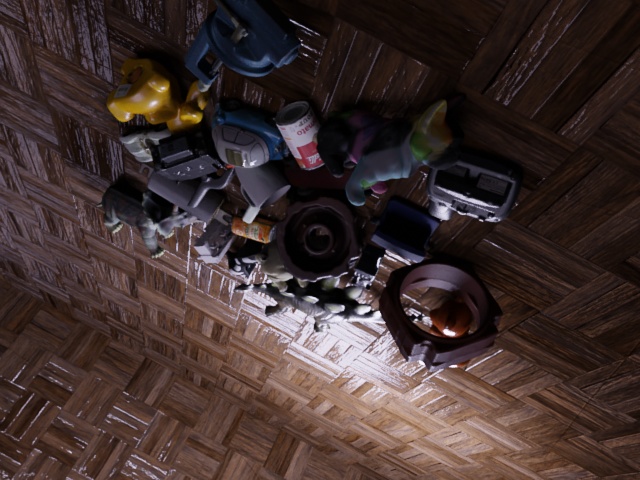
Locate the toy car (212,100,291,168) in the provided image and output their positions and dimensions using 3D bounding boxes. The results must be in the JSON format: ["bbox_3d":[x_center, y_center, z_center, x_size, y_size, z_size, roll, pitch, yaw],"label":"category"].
[{"bbox_3d":[-0.141,-0.183,1.003,0.162,0.103,0.109,22,148,14],"label":"toy car"}]

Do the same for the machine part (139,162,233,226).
[{"bbox_3d":[-0.313,-0.111,1.260,0.243,0.079,0.079,32,148,-4],"label":"machine part"}]

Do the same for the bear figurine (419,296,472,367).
[{"bbox_3d":[0.281,0.201,1.209,0.132,0.120,0.195,8,141,35],"label":"bear figurine"}]

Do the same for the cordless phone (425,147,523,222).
[{"bbox_3d":[0.248,-0.067,0.909,0.147,0.089,0.184,21,158,14],"label":"cordless phone"}]

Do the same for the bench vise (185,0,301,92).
[{"bbox_3d":[-0.148,-0.317,0.802,0.223,0.129,0.240,37,140,-15],"label":"bench vise"}]

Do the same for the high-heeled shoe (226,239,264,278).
[{"bbox_3d":[-0.159,0.056,1.379,0.249,0.086,0.145,2,142,43],"label":"high-heeled shoe"}]

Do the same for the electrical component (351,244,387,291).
[{"bbox_3d":[0.108,0.051,1.168,0.048,0.075,0.119,22,152,9],"label":"electrical component"}]

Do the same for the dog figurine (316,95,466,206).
[{"bbox_3d":[0.115,-0.165,0.828,0.219,0.108,0.191,-40,78,39],"label":"dog figurine"}]

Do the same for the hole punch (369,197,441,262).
[{"bbox_3d":[0.158,-0.004,1.039,0.142,0.092,0.115,23,153,5],"label":"hole punch"}]

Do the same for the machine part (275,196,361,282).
[{"bbox_3d":[-0.002,-0.003,1.078,0.179,0.179,0.056,25,-173,6],"label":"machine part"}]

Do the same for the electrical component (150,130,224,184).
[{"bbox_3d":[-0.266,-0.165,1.066,0.115,0.058,0.134,-20,169,7],"label":"electrical component"}]

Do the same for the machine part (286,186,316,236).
[{"bbox_3d":[-0.045,-0.059,1.166,0.084,0.039,0.138,24,151,23],"label":"machine part"}]

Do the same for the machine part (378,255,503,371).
[{"bbox_3d":[0.232,0.136,1.045,0.201,0.201,0.087,-14,142,-17],"label":"machine part"}]

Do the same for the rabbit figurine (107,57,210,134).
[{"bbox_3d":[-0.282,-0.261,1.019,0.163,0.122,0.173,-4,151,27],"label":"rabbit figurine"}]

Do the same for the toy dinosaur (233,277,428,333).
[{"bbox_3d":[0.019,0.158,1.330,0.472,0.105,0.198,11,155,-6],"label":"toy dinosaur"}]

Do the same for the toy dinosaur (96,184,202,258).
[{"bbox_3d":[-0.488,-0.085,1.404,0.405,0.131,0.191,19,135,23],"label":"toy dinosaur"}]

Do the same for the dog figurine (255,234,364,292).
[{"bbox_3d":[-0.021,0.025,1.146,0.191,0.172,0.121,-26,76,41],"label":"dog figurine"}]

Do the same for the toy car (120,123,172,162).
[{"bbox_3d":[-0.362,-0.210,1.175,0.202,0.056,0.073,1,139,36],"label":"toy car"}]

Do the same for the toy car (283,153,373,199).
[{"bbox_3d":[0.018,-0.124,1.009,0.202,0.053,0.089,6,131,38],"label":"toy car"}]

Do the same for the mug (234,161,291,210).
[{"bbox_3d":[-0.127,-0.122,1.091,0.107,0.081,0.109,55,140,4],"label":"mug"}]
